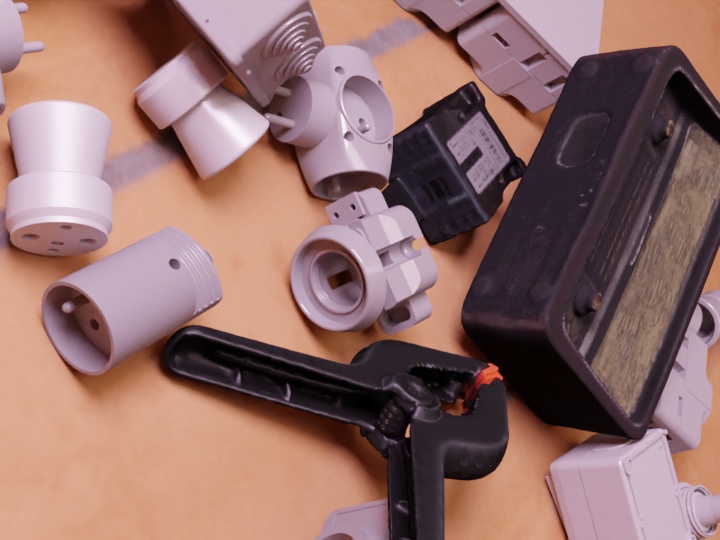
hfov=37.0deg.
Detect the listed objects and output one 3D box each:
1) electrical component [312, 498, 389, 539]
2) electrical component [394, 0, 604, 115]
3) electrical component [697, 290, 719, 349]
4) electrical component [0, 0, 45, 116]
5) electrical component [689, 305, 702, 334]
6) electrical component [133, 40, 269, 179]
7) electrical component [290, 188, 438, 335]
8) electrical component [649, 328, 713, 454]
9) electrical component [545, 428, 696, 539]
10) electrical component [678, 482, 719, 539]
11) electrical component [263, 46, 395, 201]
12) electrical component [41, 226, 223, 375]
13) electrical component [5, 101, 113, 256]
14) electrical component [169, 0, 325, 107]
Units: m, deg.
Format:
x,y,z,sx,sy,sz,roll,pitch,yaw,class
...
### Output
x,y,z,sx,sy,sz,roll,pitch,yaw,class
0.000,0.158,0.505,0.056,0.050,0.089,44,46,-24,electrical component
0.088,-0.207,0.753,0.186,0.060,0.105,36,50,-29,electrical component
0.273,0.037,0.848,0.065,0.044,0.044,-14,83,-53,electrical component
-0.170,-0.099,0.452,0.079,0.043,0.077,-23,89,-49,electrical component
0.215,0.026,0.793,0.065,0.044,0.044,33,51,-25,electrical component
-0.079,-0.080,0.536,0.055,0.045,0.045,50,44,-17,electrical component
0.000,0.000,0.572,0.057,0.058,0.078,-24,90,-51,electrical component
0.209,0.082,0.755,0.056,0.050,0.089,40,48,-26,electrical component
0.163,0.154,0.672,0.062,0.061,0.096,-18,94,-48,electrical component
0.221,0.163,0.721,0.048,0.062,0.048,21,58,-38,electrical component
-0.023,-0.085,0.596,0.079,0.044,0.077,10,65,-43,electrical component
-0.096,0.010,0.479,0.081,0.043,0.043,-34,97,-48,electrical component
-0.130,-0.039,0.465,0.045,0.045,0.055,13,64,-42,electrical component
-0.064,-0.136,0.526,0.099,0.048,0.099,49,0,6,electrical component
